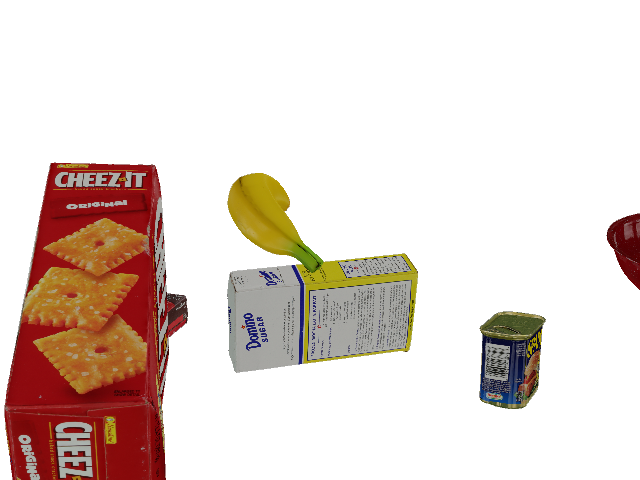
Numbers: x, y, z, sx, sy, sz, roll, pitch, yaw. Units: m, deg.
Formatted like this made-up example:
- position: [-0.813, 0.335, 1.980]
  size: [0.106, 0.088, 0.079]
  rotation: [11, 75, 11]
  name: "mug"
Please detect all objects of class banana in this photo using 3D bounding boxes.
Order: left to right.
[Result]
- position: [-0.044, -0.022, 0.843]
  size: [0.037, 0.069, 0.198]
  rotation: [-41, 18, 6]
  name: "banana"

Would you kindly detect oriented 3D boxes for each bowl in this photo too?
- position: [0.390, 0.024, 1.156]
  size: [0.162, 0.055, 0.162]
  rotation: [0, 26, 0]
  name: "bowl"

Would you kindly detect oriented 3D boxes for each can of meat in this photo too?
- position: [0.211, 0.131, 1.180]
  size: [0.058, 0.084, 0.102]
  rotation: [6, 11, 23]
  name: "can of meat"

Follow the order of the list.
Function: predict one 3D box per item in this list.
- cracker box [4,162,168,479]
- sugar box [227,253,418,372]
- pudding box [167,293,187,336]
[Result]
- position: [-0.119, 0.079, 0.586]
  size: [0.072, 0.164, 0.214]
  rotation: [0, 34, -7]
  name: "cracker box"
- position: [0.001, 0.068, 1.015]
  size: [0.176, 0.093, 0.048]
  rotation: [-4, 29, -12]
  name: "sugar box"
- position: [-0.216, 0.085, 1.177]
  size: [0.114, 0.039, 0.090]
  rotation: [4, 18, 19]
  name: "pudding box"
